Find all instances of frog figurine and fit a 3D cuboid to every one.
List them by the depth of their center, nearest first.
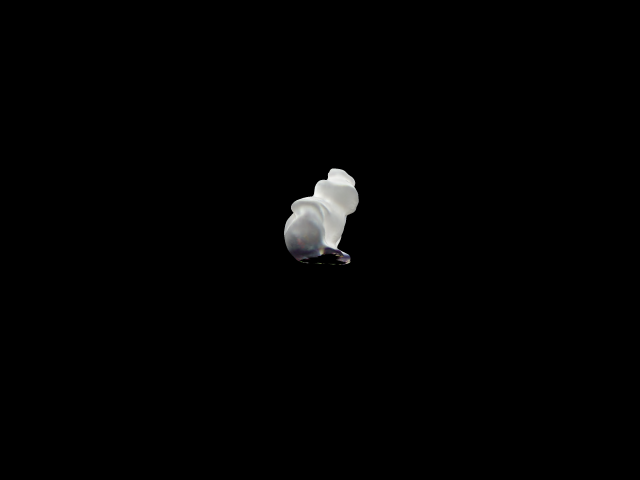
[{"bbox_3d":[0.003,-0.043,0.850,0.122,0.161,0.136,-9,-17,33],"label":"frog figurine"}]
